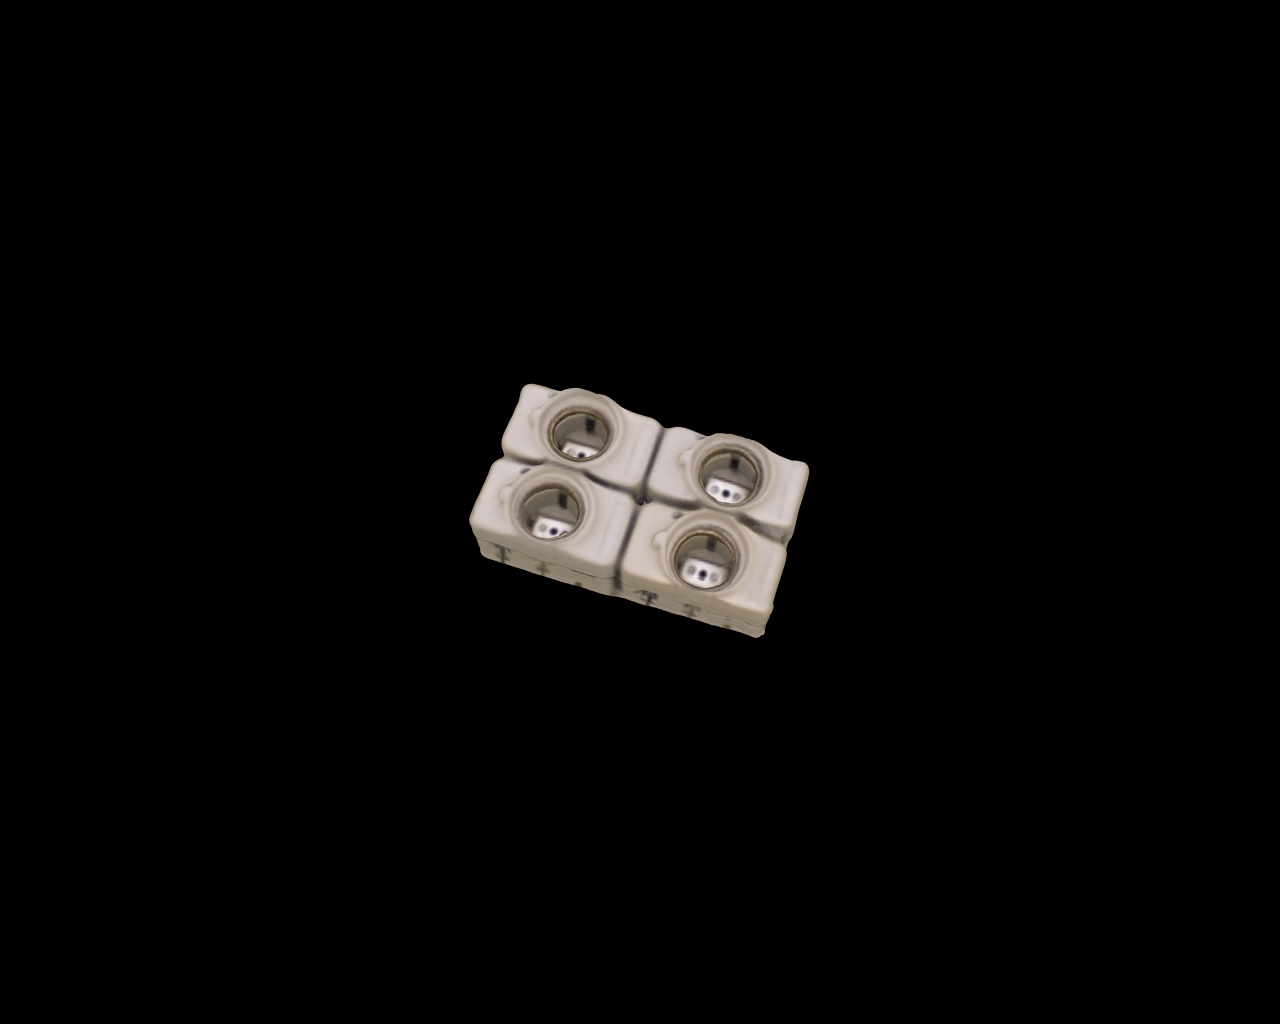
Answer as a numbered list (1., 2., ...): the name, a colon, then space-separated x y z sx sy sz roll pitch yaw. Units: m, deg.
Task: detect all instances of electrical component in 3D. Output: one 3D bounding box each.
1. electrical component: 0.001 -0.003 0.650 0.186 0.105 0.060 17 -22 7
